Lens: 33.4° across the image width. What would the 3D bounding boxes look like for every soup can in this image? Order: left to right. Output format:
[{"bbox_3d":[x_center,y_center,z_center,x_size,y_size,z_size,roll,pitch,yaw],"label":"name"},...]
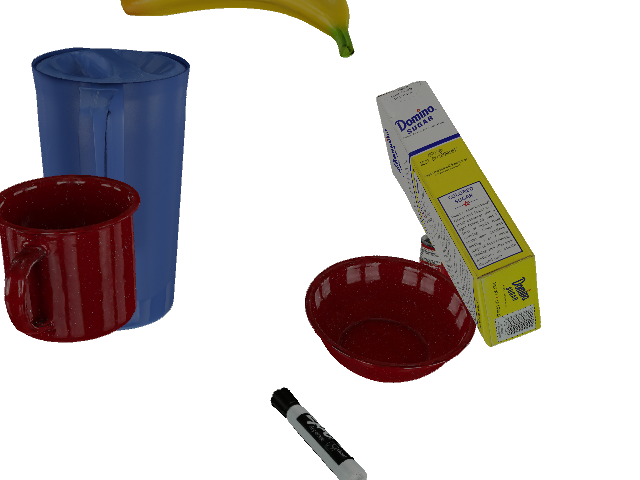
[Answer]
[{"bbox_3d":[0.148,0.048,1.261,0.068,0.102,0.068,4,15,-1],"label":"soup can"}]

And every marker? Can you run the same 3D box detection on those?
[{"bbox_3d":[-0.004,0.153,0.836,0.020,0.020,0.121,0,26,-35],"label":"marker"}]

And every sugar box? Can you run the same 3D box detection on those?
[{"bbox_3d":[0.095,-0.021,0.743,0.048,0.176,0.093,-21,-37,-1],"label":"sugar box"}]

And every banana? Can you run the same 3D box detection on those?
[{"bbox_3d":[-0.058,-0.192,0.838,0.198,0.069,0.037,12,-40,17],"label":"banana"}]

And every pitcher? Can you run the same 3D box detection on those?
[{"bbox_3d":[-0.185,-0.043,0.947,0.145,0.243,0.148,21,29,37],"label":"pitcher"}]

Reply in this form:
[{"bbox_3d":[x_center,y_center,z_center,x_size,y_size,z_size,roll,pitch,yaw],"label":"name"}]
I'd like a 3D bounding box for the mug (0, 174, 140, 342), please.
[{"bbox_3d":[-0.163,0.017,0.672,0.093,0.081,0.117,6,25,11],"label":"mug"}]

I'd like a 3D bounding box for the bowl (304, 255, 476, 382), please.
[{"bbox_3d":[0.063,0.083,1.012,0.162,0.055,0.162,4,37,-3],"label":"bowl"}]
